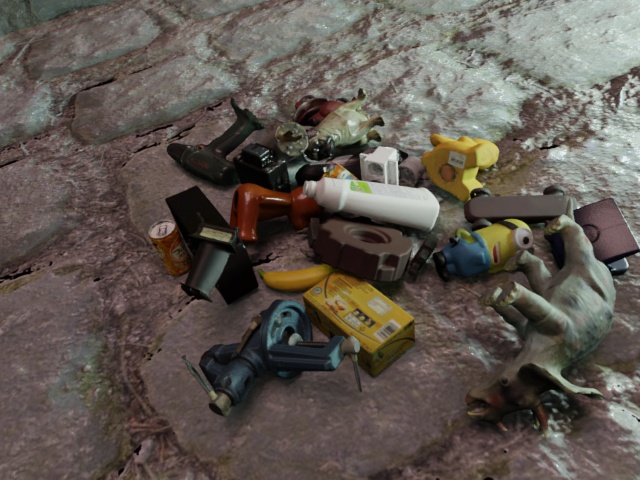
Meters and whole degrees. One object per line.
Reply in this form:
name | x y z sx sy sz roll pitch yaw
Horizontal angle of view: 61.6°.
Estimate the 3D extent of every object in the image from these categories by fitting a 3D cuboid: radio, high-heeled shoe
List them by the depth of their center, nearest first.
radio | -0.204 0.007 1.011 0.073 0.130 0.230 -28 45 -17
high-heeled shoe | 0.071 -0.155 1.199 0.249 0.086 0.145 -12 8 -26

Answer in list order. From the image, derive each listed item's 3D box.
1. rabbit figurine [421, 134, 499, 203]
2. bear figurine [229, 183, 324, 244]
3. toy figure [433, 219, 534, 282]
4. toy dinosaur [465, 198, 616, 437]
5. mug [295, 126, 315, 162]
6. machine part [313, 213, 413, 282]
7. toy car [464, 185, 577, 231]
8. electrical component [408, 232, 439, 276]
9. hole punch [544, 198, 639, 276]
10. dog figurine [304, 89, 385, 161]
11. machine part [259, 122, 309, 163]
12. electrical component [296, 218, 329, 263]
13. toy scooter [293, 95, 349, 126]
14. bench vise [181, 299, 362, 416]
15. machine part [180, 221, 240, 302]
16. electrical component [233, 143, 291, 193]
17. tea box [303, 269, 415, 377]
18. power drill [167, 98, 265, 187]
rabbit figurine | 0.301 -0.164 1.128 0.173 0.121 0.163 -27 33 -37
bear figurine | -0.078 -0.050 1.082 0.196 0.132 0.120 7 -1 -23
toy figure | 0.286 0.014 0.940 0.180 0.082 0.089 -17 45 -2
toy dinosaur | 0.354 0.096 0.775 0.192 0.131 0.405 47 61 4
mug | -0.045 -0.240 1.287 0.107 0.080 0.109 16 49 39
machine part | 0.079 0.010 0.950 0.179 0.056 0.179 12 22 -5
toy car | 0.376 -0.054 1.014 0.202 0.053 0.089 -2 59 9
electrical component | 0.186 0.023 0.963 0.021 0.063 0.094 32 40 6
hole punch | 0.453 0.002 0.896 0.116 0.092 0.142 -12 62 2
dog figurine | 0.037 -0.241 1.246 0.190 0.172 0.121 -33 75 -7
machine part | -0.090 -0.204 1.194 0.079 0.079 0.243 -32 7 -22
electrical component | -0.001 -0.002 1.048 0.078 0.045 0.102 7 40 -23
toy scooter | -0.009 -0.308 1.356 0.184 0.075 0.135 21 51 34
bench vise | -0.058 0.170 0.800 0.241 0.128 0.223 -5 20 33
machine part | -0.182 0.032 0.867 0.084 0.039 0.139 12 57 -1
electrical component | -0.124 -0.141 1.155 0.115 0.134 0.058 23 52 34
tea box | 0.061 0.127 0.872 0.098 0.068 0.170 -32 45 -22
power drill | -0.248 -0.240 1.290 0.207 0.085 0.232 -47 56 -9
